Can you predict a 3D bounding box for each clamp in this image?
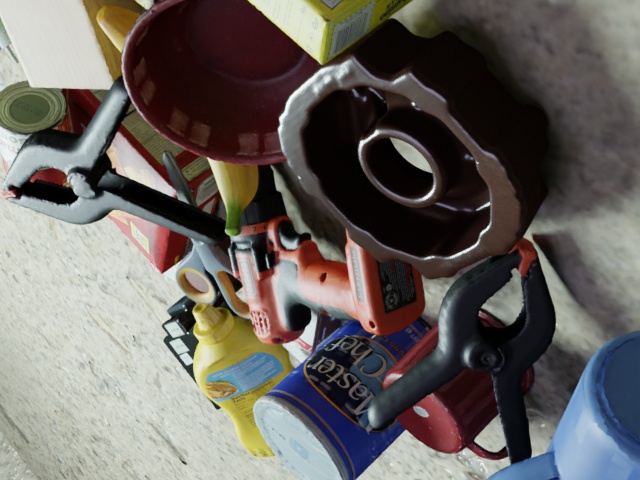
[{"bbox_3d":[0.121,0.084,0.738,0.120,0.039,0.172,24,113,-10],"label":"clamp"},{"bbox_3d":[-0.191,-0.064,0.892,0.210,0.036,0.164,1,130,28],"label":"clamp"}]

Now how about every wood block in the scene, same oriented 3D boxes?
[{"bbox_3d":[-0.206,-0.229,0.835,0.091,0.090,0.206,5,132,25],"label":"wood block"}]

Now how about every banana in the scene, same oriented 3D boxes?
[{"bbox_3d":[-0.097,-0.101,0.818,0.037,0.069,0.197,-24,108,24],"label":"banana"}]

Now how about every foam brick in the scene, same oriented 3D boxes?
[{"bbox_3d":[-0.102,0.030,1.058,0.051,0.053,0.078,48,153,5],"label":"foam brick"}]

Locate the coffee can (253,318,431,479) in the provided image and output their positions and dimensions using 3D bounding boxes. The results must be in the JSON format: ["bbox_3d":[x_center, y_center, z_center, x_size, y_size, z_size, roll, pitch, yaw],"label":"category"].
[{"bbox_3d":[0.029,0.130,0.894,0.103,0.140,0.103,36,149,26],"label":"coffee can"}]

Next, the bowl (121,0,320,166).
[{"bbox_3d":[-0.055,-0.127,0.751,0.162,0.055,0.162,4,140,3],"label":"bowl"}]

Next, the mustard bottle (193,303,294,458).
[{"bbox_3d":[-0.072,0.134,1.075,0.191,0.096,0.058,58,-167,-31],"label":"mustard bottle"}]

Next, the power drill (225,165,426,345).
[{"bbox_3d":[-0.006,0.001,0.858,0.188,0.057,0.184,3,110,52],"label":"power drill"}]

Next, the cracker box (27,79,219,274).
[{"bbox_3d":[-0.191,-0.091,1.022,0.214,0.072,0.164,45,151,12],"label":"cracker box"}]

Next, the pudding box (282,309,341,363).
[{"bbox_3d":[-0.024,0.058,0.995,0.090,0.039,0.113,41,149,21],"label":"pudding box"}]

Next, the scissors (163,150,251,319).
[{"bbox_3d":[-0.118,0.000,0.956,0.096,0.016,0.201,-3,133,36],"label":"scissors"}]

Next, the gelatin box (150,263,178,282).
[{"bbox_3d":[-0.153,0.012,1.135,0.089,0.030,0.073,25,145,39],"label":"gelatin box"}]

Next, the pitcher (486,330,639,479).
[{"bbox_3d":[0.193,0.171,0.709,0.145,0.149,0.243,36,146,27],"label":"pitcher"}]

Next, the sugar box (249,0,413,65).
[{"bbox_3d":[-0.027,-0.192,0.639,0.176,0.093,0.048,42,151,17],"label":"sugar box"}]

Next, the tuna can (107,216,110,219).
[{"bbox_3d":[-0.223,-0.061,1.145,0.086,0.033,0.086,36,149,26],"label":"tuna can"}]

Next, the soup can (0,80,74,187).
[{"bbox_3d":[-0.260,-0.088,0.980,0.068,0.068,0.102,38,149,21],"label":"soup can"}]

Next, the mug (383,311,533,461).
[{"bbox_3d":[0.111,0.119,0.823,0.117,0.081,0.093,49,152,2],"label":"mug"}]

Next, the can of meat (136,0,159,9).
[{"bbox_3d":[-0.108,-0.207,0.779,0.084,0.057,0.102,40,151,24],"label":"can of meat"}]
